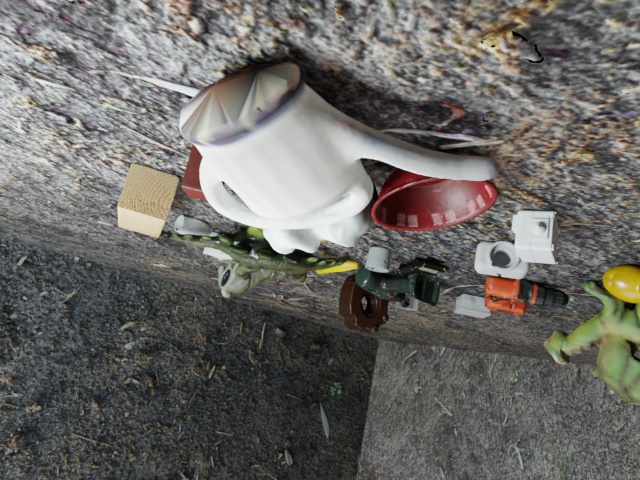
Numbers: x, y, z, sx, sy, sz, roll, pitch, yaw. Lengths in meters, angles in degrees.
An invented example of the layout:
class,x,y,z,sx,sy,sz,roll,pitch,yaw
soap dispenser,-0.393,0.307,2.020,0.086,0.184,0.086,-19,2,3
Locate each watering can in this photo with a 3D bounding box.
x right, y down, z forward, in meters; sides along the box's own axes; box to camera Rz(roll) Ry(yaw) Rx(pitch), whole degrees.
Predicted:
class,x,y,z,sx,sy,sz,roll,pitch,yaw
watering can,-0.005,-0.099,0.562,0.346,0.106,0.220,-12,138,29

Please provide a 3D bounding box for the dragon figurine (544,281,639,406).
class,x,y,z,sx,sy,sz,roll,pitch,yaw
dragon figurine,0.645,0.205,1.014,0.409,0.246,0.121,-1,155,47

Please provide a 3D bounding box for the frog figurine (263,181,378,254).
class,x,y,z,sx,sy,sz,roll,pitch,yaw
frog figurine,0.002,-0.037,0.728,0.138,0.157,0.124,41,-155,15
